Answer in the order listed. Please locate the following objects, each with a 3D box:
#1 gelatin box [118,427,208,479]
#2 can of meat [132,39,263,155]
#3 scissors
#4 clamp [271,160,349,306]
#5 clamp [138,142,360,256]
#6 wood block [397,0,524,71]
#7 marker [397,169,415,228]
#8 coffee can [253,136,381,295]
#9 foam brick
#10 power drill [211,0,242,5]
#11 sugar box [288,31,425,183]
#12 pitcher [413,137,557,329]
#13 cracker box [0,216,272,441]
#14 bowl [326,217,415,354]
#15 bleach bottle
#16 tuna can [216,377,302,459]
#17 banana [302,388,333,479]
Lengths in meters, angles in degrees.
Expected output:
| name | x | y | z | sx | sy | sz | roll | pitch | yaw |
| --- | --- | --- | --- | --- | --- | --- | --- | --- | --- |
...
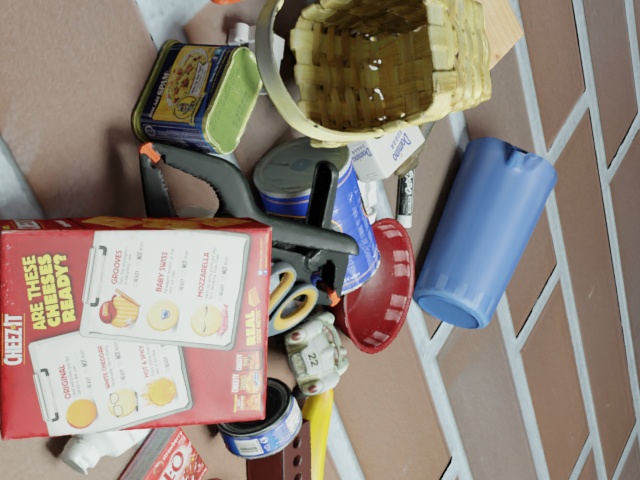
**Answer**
| name | x | y | z | sx | sy | sz | roll | pitch | yaw |
| --- | --- | --- | --- | --- | --- | --- | --- | --- | --- |
| gelatin box | -0.152 | 0.231 | 1.020 | 0.089 | 0.030 | 0.073 | -57 | 139 | -33 |
| can of meat | -0.107 | -0.127 | 0.955 | 0.057 | 0.084 | 0.102 | 43 | 62 | -52 |
| scissors | -0.070 | 0.104 | 1.033 | 0.096 | 0.016 | 0.202 | 8 | 121 | -47 |
| clamp | -0.007 | 0.001 | 1.034 | 0.120 | 0.039 | 0.171 | -41 | 145 | -3 |
| clamp | -0.089 | 0.003 | 0.933 | 0.210 | 0.036 | 0.164 | 41 | 85 | -14 |
| wood block | 0.117 | -0.274 | 1.118 | 0.090 | 0.091 | 0.206 | -46 | 119 | -20 |
| marker | 0.110 | -0.076 | 1.355 | 0.020 | 0.020 | 0.121 | -9 | 105 | -55 |
| coffee can | -0.001 | -0.024 | 1.122 | 0.102 | 0.103 | 0.140 | -51 | 137 | -37 |
| foam brick | -0.045 | 0.235 | 1.163 | 0.052 | 0.051 | 0.078 | -22 | 116 | -53 |
| power drill | -0.037 | -0.325 | 0.993 | 0.184 | 0.057 | 0.187 | -21 | 113 | -27 |
| sugar box | 0.042 | -0.159 | 1.165 | 0.093 | 0.048 | 0.176 | -44 | 115 | -42 |
| pitcher | 0.218 | -0.003 | 1.451 | 0.149 | 0.145 | 0.242 | 41 | 67 | -39 |
| cracker box | -0.150 | 0.065 | 0.859 | 0.213 | 0.072 | 0.164 | -1 | 99 | -21 |
| bowl | 0.051 | 0.051 | 1.261 | 0.161 | 0.055 | 0.162 | -18 | 112 | -54 |
| bleach bottle | -0.153 | 0.093 | 0.959 | 0.250 | 0.068 | 0.102 | -57 | 139 | -28 |
| tuna can | -0.064 | 0.181 | 1.091 | 0.086 | 0.086 | 0.034 | -51 | 134 | -38 |
| banana | -0.008 | 0.256 | 1.215 | 0.037 | 0.070 | 0.198 | 4 | 88 | -26 |
